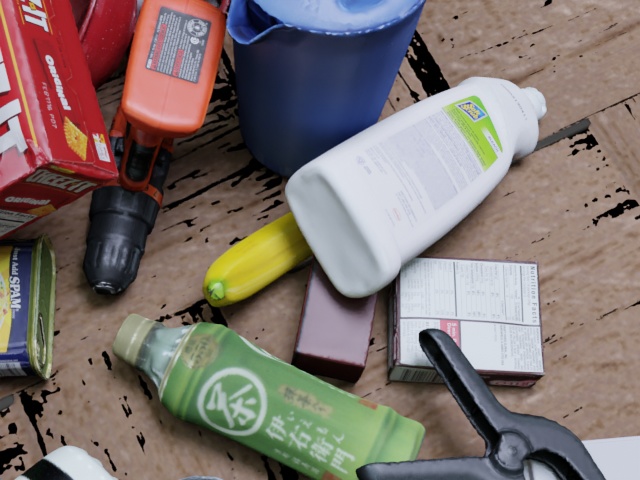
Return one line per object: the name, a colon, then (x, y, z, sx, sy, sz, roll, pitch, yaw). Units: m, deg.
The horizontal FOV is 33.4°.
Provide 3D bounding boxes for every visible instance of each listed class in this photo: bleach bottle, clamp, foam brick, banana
bleach bottle: (0.092, -0.055, 0.794, 0.250, 0.068, 0.102, -30, 89, -38)
clamp: (0.118, 0.132, 0.701, 0.171, 0.039, 0.120, 21, 68, -4)
foam brick: (0.011, 0.058, 0.777, 0.051, 0.053, 0.078, 11, 69, -1)
banana: (-0.019, 0.003, 0.787, 0.197, 0.070, 0.037, -34, 109, -35)

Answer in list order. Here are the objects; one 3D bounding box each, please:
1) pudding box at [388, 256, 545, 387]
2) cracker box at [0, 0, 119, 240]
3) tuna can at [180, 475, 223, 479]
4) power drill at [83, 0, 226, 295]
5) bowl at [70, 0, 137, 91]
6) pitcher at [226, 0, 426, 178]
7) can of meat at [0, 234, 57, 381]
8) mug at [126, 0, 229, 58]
pudding box: (0.107, 0.060, 0.793, 0.113, 0.039, 0.090, 4, 67, -6)
cracker box: (-0.251, -0.076, 0.694, 0.214, 0.072, 0.164, -25, 75, 24)
tuna can: (-0.081, 0.205, 0.721, 0.086, 0.034, 0.086, 2, 69, -4)
power drill: (-0.122, -0.069, 0.745, 0.057, 0.188, 0.184, 14, 65, -16)
bowl: (-0.180, -0.156, 0.765, 0.055, 0.162, 0.162, 20, 61, -41)
pitcher: (0.006, -0.145, 0.753, 0.149, 0.243, 0.145, 0, 69, -5)
can of meat: (-0.235, 0.049, 0.757, 0.084, 0.057, 0.102, -2, 68, -3)
mug: (-0.110, -0.184, 0.846, 0.093, 0.081, 0.117, 32, 69, 8)
